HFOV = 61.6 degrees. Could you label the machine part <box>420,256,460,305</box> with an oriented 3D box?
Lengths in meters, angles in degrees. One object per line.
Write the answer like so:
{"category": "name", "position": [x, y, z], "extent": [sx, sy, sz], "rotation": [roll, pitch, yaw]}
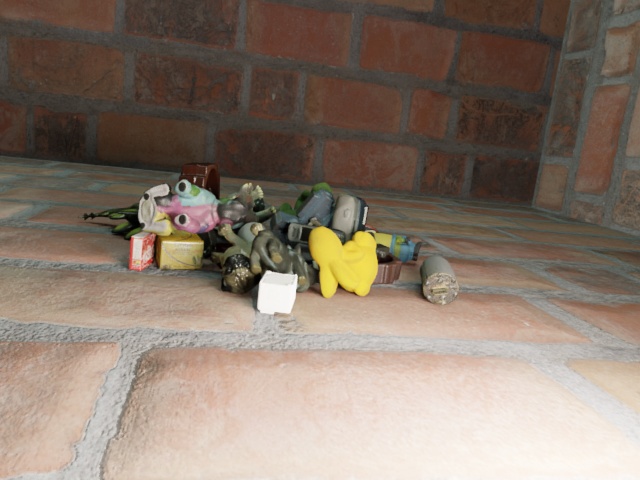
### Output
{"category": "machine part", "position": [0.269, 0.089, 1.219], "extent": [0.079, 0.079, 0.243], "rotation": [8, 10, 6]}

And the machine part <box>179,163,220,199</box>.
{"category": "machine part", "position": [-0.374, -0.137, 1.661], "extent": [0.087, 0.200, 0.201], "rotation": [4, 11, 4]}

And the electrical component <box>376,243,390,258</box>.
{"category": "electrical component", "position": [0.139, 0.024, 1.323], "extent": [0.063, 0.021, 0.094], "rotation": [-3, 16, -34]}

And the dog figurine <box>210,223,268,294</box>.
{"category": "dog figurine", "position": [-0.140, 0.056, 1.148], "extent": [0.172, 0.121, 0.191], "rotation": [-2, 28, -24]}

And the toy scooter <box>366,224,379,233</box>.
{"category": "toy scooter", "position": [0.097, -0.021, 1.689], "extent": [0.184, 0.075, 0.135], "rotation": [4, 7, 7]}

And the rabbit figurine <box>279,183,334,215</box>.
{"category": "rabbit figurine", "position": [-0.054, -0.076, 1.498], "extent": [0.170, 0.121, 0.159], "rotation": [-30, 18, -31]}

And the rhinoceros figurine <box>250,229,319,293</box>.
{"category": "rhinoceros figurine", "position": [-0.072, 0.050, 1.104], "extent": [0.190, 0.073, 0.112], "rotation": [41, 26, -41]}

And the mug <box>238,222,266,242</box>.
{"category": "mug", "position": [-0.173, 0.009, 1.370], "extent": [0.109, 0.080, 0.107], "rotation": [-9, 23, -19]}

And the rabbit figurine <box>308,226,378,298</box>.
{"category": "rabbit figurine", "position": [0.035, 0.045, 1.139], "extent": [0.122, 0.162, 0.173], "rotation": [-22, -44, 30]}

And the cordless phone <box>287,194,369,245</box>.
{"category": "cordless phone", "position": [0.017, -0.044, 1.289], "extent": [0.184, 0.146, 0.088], "rotation": [11, 6, 16]}

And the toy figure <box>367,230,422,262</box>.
{"category": "toy figure", "position": [0.191, 0.020, 1.516], "extent": [0.180, 0.082, 0.089], "rotation": [12, 11, 11]}

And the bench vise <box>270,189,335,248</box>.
{"category": "bench vise", "position": [-0.005, -0.008, 1.399], "extent": [0.240, 0.223, 0.129], "rotation": [35, 6, -23]}

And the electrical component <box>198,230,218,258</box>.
{"category": "electrical component", "position": [-0.290, -0.005, 1.335], "extent": [0.078, 0.102, 0.045], "rotation": [-13, -6, 28]}

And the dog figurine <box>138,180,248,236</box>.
{"category": "dog figurine", "position": [-0.276, -0.060, 1.226], "extent": [0.192, 0.108, 0.219], "rotation": [-9, -10, 26]}

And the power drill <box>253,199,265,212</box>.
{"category": "power drill", "position": [-0.316, -0.125, 1.952], "extent": [0.232, 0.086, 0.207], "rotation": [15, 10, 30]}

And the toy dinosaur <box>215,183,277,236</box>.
{"category": "toy dinosaur", "position": [-0.265, -0.072, 1.602], "extent": [0.192, 0.131, 0.405], "rotation": [-29, 9, -30]}

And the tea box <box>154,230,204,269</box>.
{"category": "tea box", "position": [-0.339, 0.015, 1.262], "extent": [0.098, 0.068, 0.170], "rotation": [2, 13, -27]}

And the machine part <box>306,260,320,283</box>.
{"category": "machine part", "position": [-0.018, 0.068, 1.264], "extent": [0.084, 0.039, 0.139], "rotation": [9, 9, -13]}

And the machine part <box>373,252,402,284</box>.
{"category": "machine part", "position": [0.110, 0.062, 1.320], "extent": [0.179, 0.056, 0.179], "rotation": [6, 13, -1]}

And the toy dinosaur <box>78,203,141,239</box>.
{"category": "toy dinosaur", "position": [-0.465, -0.063, 1.486], "extent": [0.472, 0.105, 0.198], "rotation": [2, 13, 32]}
